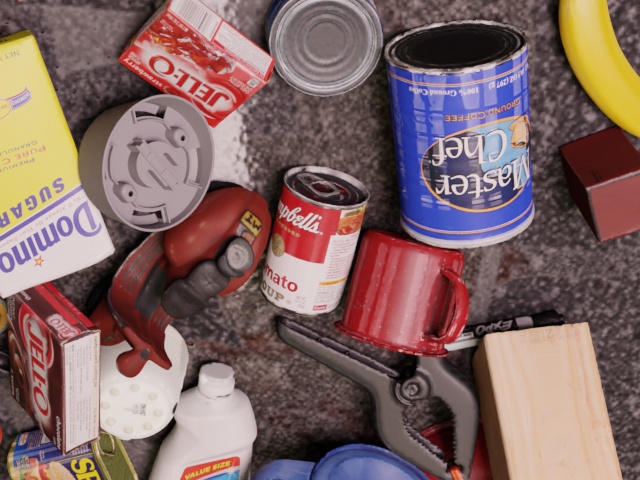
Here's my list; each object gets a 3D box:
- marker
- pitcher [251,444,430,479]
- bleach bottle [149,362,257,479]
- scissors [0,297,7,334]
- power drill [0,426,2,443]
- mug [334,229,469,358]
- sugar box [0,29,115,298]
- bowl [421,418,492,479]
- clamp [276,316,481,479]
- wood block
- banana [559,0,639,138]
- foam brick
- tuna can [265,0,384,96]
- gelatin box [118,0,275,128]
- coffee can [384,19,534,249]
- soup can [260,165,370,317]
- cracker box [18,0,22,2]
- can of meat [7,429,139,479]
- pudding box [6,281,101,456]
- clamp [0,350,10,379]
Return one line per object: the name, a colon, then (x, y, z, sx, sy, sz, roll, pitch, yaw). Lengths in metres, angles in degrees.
marker: (0.153, 0.080, 0.928, 0.121, 0.020, 0.020, -10, 119, 0)
pitcher: (-0.004, 0.297, 0.937, 0.144, 0.149, 0.243, -3, 136, -40)
bleach bottle: (-0.115, 0.221, 0.957, 0.102, 0.068, 0.251, 3, 117, -15)
scissors: (-0.339, 0.076, 0.882, 0.202, 0.016, 0.096, -36, 116, 14)
power drill: (-0.363, 0.135, 0.851, 0.187, 0.057, 0.184, 0, 150, -1)
mug: (0.071, 0.042, 0.822, 0.093, 0.117, 0.081, 10, 96, -34)
sugar box: (-0.223, -0.054, 0.781, 0.093, 0.048, 0.176, -22, 111, -12)
bowl: (0.141, 0.245, 0.999, 0.162, 0.055, 0.162, -2, 119, -4)
clamp: (0.084, 0.112, 0.906, 0.165, 0.036, 0.210, -32, 99, 11)
wood block: (0.190, 0.182, 0.878, 0.090, 0.206, 0.091, -7, 160, -2)
banana: (0.227, -0.135, 0.805, 0.070, 0.037, 0.197, -28, 118, 10)
foam brick: (0.225, -0.044, 0.833, 0.053, 0.078, 0.051, -19, 120, 7)
tuna can: (0.003, -0.149, 0.778, 0.086, 0.034, 0.086, -2, 119, -4)
gelatin box: (-0.088, -0.128, 0.766, 0.089, 0.030, 0.073, 36, 140, -21)
coffee can: (0.104, -0.079, 0.788, 0.103, 0.103, 0.140, -9, 119, -1)
soup can: (-0.006, 0.001, 0.842, 0.068, 0.068, 0.102, 9, 118, -10)
cracker box: (-0.246, -0.276, 0.664, 0.213, 0.072, 0.164, 26, 113, -17)
can of meat: (-0.217, 0.208, 0.944, 0.084, 0.057, 0.102, -14, 119, 6)
pudding box: (-0.208, 0.097, 0.835, 0.039, 0.090, 0.113, -20, 129, -35)
clamp: (-0.318, 0.051, 0.838, 0.171, 0.039, 0.120, 7, 112, -19)
